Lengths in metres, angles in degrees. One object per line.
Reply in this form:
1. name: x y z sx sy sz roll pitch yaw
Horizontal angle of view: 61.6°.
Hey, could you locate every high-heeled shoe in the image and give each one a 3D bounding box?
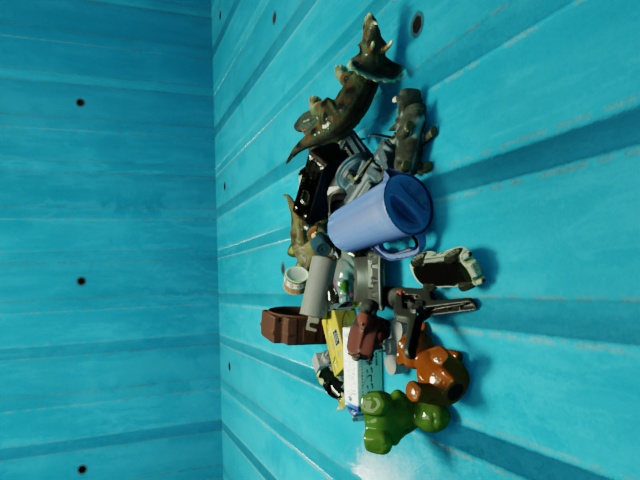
1. high-heeled shoe: 0.060 -0.063 1.426 0.145 0.086 0.248 -86 -6 -47

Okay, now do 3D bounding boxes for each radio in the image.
1. radio: 0.009 -0.156 1.497 0.073 0.131 0.229 41 135 26

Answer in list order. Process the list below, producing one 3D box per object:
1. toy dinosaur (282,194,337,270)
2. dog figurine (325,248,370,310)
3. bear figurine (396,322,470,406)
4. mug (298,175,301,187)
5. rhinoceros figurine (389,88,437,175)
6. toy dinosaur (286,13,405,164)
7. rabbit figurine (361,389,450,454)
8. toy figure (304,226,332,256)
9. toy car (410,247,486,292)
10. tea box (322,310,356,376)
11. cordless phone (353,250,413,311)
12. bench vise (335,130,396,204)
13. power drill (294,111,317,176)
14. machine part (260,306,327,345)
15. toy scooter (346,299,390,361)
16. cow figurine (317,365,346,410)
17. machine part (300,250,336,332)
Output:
1. toy dinosaur: -0.044 0.007 1.682 0.198 0.105 0.471 119 143 -51
2. dog figurine: 0.078 0.064 1.393 0.191 0.108 0.219 138 132 -65
3. bear figurine: 0.203 0.234 1.065 0.120 0.132 0.196 -54 35 8
4. mug: -0.027 -0.146 1.659 0.110 0.081 0.107 -19 76 40
5. rhinoceros figurine: 0.195 -0.227 1.148 0.112 0.073 0.190 -148 58 -75
6. toy dinosaur: 0.058 -0.317 1.274 0.404 0.131 0.192 -57 20 14
7. rabbit figurine: 0.183 0.366 1.101 0.159 0.170 0.121 24 -118 -68
8. toy figure: -0.004 -0.003 1.477 0.155 0.058 0.064 -117 18 -65
9. toy car: 0.241 0.056 1.032 0.073 0.056 0.202 61 157 -6
10. tea box: 0.066 0.274 1.467 0.098 0.068 0.170 118 146 -50
11. cordless phone: 0.164 0.093 1.237 0.184 0.089 0.146 -2 87 56
12. bench vise: 0.106 -0.197 1.301 0.241 0.129 0.223 63 143 40
13. power drill: -0.026 -0.304 1.684 0.232 0.086 0.207 163 113 -64
14. machine part: -0.067 0.253 1.616 0.201 0.201 0.087 -177 89 -68
15. toy scooter: 0.109 0.225 1.230 0.183 0.075 0.135 61 -136 -57
16. cow figurine: 0.056 0.404 1.455 0.167 0.098 0.068 -130 51 -58
17. machine part: -0.002 0.131 1.490 0.079 0.079 0.243 -6 70 68
